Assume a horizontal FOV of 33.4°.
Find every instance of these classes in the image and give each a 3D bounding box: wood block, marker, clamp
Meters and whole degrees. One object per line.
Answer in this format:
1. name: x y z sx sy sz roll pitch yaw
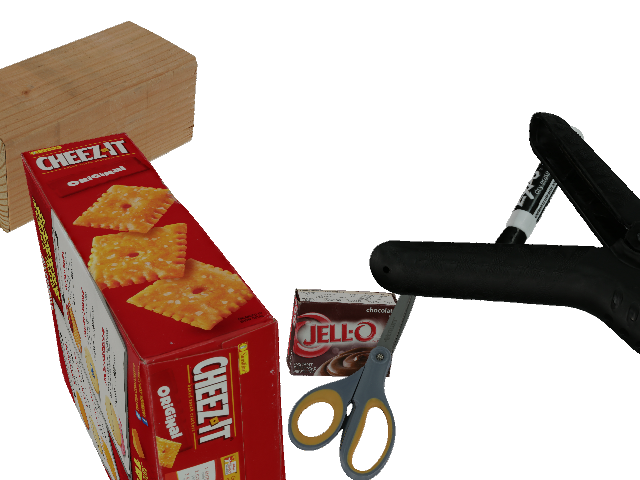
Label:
1. wood block: -0.209 -0.102 0.900 0.090 0.091 0.205 31 43 26
2. marker: 0.142 -0.028 0.705 0.020 0.121 0.020 26 -28 15
3. clamp: 0.139 0.015 0.495 0.210 0.036 0.164 33 50 33

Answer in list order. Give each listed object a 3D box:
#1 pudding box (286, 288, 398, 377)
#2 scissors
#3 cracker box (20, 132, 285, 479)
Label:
1. pudding box: 0.024 0.100 1.153 0.113 0.090 0.039 1 25 -11
2. scissors: 0.029 0.104 0.893 0.096 0.201 0.016 6 -35 5
3. cracker box: -0.090 0.060 0.571 0.072 0.164 0.214 -15 35 -21
